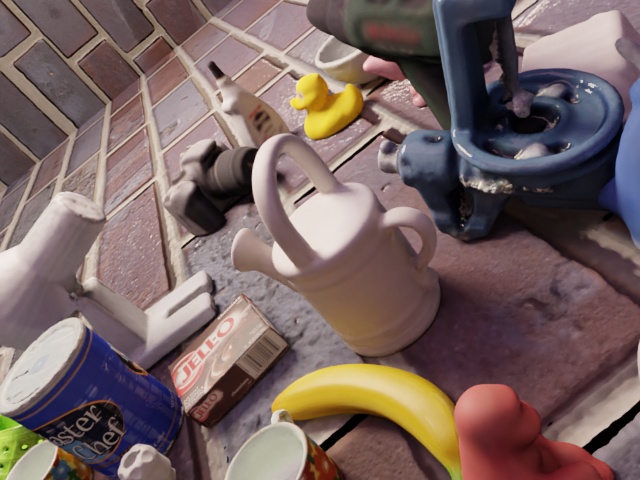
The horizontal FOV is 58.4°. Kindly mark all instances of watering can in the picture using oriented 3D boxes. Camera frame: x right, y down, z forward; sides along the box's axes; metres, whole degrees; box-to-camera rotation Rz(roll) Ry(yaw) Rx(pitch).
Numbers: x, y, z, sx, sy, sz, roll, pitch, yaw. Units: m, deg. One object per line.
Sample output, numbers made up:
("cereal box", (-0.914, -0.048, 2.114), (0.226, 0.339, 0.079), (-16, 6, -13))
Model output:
("watering can", (0.004, 0.003, 0.464), (0.172, 0.194, 0.101), (-29, 32, 17))

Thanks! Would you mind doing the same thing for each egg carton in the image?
("egg carton", (0.237, -0.141, 0.520), (0.107, 0.070, 0.150), (-15, 38, 35))

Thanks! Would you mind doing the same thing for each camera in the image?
("camera", (-0.151, -0.093, 0.851), (0.136, 0.101, 0.143), (-5, 45, 44))

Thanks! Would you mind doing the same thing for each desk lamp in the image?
("desk lamp", (-0.267, 0.058, 0.669), (0.203, 0.214, 0.117), (-38, 31, 4))

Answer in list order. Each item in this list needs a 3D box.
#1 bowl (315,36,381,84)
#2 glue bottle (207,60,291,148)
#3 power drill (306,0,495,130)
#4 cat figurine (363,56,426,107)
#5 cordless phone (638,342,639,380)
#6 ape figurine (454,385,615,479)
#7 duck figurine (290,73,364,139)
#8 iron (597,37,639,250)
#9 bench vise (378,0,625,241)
("bowl", (0.079, -0.296, 0.889), (0.167, 0.075, 0.167), (-28, 33, 20))
("glue bottle", (-0.117, -0.204, 0.887), (0.037, 0.173, 0.078), (-5, 45, 44))
("power drill", (0.098, -0.161, 0.561), (0.076, 0.209, 0.228), (-48, 32, -13))
("cat figurine", (0.122, -0.238, 0.725), (0.127, 0.118, 0.067), (-27, 33, 20))
("cordless phone", (0.169, 0.044, 0.240), (0.094, 0.185, 0.147), (-21, 36, 29))
("ape figurine", (0.105, 0.113, 0.312), (0.076, 0.092, 0.077), (-33, 31, 11))
("duck figurine", (0.005, -0.208, 0.845), (0.104, 0.086, 0.077), (-23, 34, 26))
("iron", (0.260, -0.036, 0.287), (0.118, 0.142, 0.257), (-42, 31, -3))
("bench vise", (0.119, -0.090, 0.435), (0.207, 0.220, 0.121), (-21, 36, 29))
